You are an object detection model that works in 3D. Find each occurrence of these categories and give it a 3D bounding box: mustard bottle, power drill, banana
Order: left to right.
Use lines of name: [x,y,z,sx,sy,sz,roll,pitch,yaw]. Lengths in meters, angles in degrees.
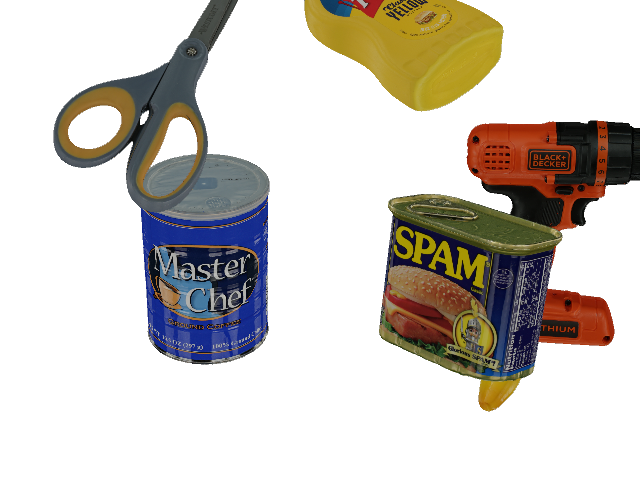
mustard bottle: [0.044,-0.179,0.840,0.096,0.058,0.192,-35,56,-22]
banana: [0.177,0.101,1.088,0.070,0.037,0.198,-28,28,11]
power drill: [0.213,-0.008,0.888,0.184,0.188,0.057,3,19,11]

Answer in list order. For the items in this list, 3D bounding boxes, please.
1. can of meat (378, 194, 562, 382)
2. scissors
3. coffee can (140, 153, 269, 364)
can of meat: [0.083,0.026,0.620,0.057,0.084,0.102,-10,23,-42]
scissors: [-0.098,-0.107,0.636,0.096,0.201,0.016,9,-30,-5]
coffee can: [-0.093,0.014,0.868,0.103,0.140,0.103,1,30,-1]
